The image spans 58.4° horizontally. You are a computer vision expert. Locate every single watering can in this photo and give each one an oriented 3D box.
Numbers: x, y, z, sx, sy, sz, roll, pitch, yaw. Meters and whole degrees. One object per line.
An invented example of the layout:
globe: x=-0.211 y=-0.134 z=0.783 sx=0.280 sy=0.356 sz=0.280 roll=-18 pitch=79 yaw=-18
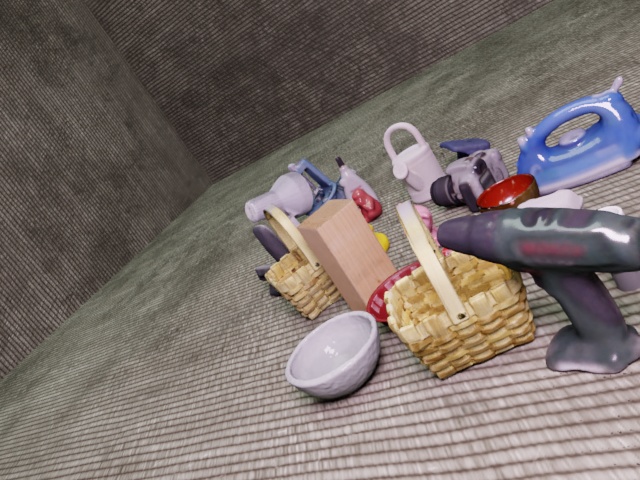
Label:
watering can: x=0.224 y=-0.191 z=1.377 sx=0.101 sy=0.194 sz=0.173 roll=-29 pitch=18 yaw=14

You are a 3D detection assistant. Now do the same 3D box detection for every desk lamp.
desk lamp: x=-0.091 y=-0.048 z=1.517 sx=0.204 sy=0.214 sz=0.117 roll=-45 pitch=21 yaw=-31

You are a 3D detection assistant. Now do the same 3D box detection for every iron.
iron: x=0.451 y=-0.180 z=1.039 sx=0.257 sy=0.142 sz=0.119 roll=-24 pitch=20 yaw=28

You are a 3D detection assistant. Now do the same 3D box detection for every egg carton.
egg carton: x=0.356 y=-0.018 z=0.896 sx=0.107 sy=0.069 sz=0.150 roll=-20 pitch=22 yaw=37

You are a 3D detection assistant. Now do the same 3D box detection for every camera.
camera: x=0.308 y=-0.130 z=1.223 sx=0.136 sy=0.101 sz=0.143 roll=-12 pitch=27 yaw=49

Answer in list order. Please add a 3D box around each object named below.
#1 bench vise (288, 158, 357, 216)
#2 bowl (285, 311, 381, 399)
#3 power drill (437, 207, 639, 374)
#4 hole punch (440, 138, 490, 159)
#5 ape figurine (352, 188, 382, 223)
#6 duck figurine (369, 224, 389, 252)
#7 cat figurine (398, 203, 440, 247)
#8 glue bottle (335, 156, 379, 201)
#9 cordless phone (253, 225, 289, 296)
bench vise: x=0.008 y=-0.150 z=1.601 sx=0.121 sy=0.220 sz=0.208 roll=-17 pitch=24 yaw=42
bowl: x=0.032 y=0.192 z=0.899 sx=0.167 sy=0.075 sz=0.167 roll=-30 pitch=18 yaw=11
power drill: x=0.264 y=0.050 z=0.648 sx=0.228 sy=0.209 sz=0.076 roll=-12 pitch=27 yaw=49
hole punch: x=0.357 y=-0.219 z=1.389 sx=0.101 sy=0.091 sz=0.108 roll=-33 pitch=18 yaw=1
ape figurine: x=0.114 y=-0.091 z=1.476 sx=0.076 sy=0.092 sz=0.077 roll=-36 pitch=18 yaw=-9
duck figurine: x=0.104 y=-0.008 z=1.283 sx=0.077 sy=0.086 sz=0.104 roll=-31 pitch=18 yaw=9
cat figurine: x=0.193 y=-0.034 z=1.143 sx=0.067 sy=0.118 sz=0.127 roll=-31 pitch=18 yaw=7
glue bottle: x=0.089 y=-0.149 z=1.536 sx=0.078 sy=0.173 sz=0.037 roll=-33 pitch=18 yaw=1
cordless phone: x=-0.112 y=0.039 z=1.372 sx=0.147 sy=0.185 sz=0.094 roll=-11 pitch=28 yaw=50
